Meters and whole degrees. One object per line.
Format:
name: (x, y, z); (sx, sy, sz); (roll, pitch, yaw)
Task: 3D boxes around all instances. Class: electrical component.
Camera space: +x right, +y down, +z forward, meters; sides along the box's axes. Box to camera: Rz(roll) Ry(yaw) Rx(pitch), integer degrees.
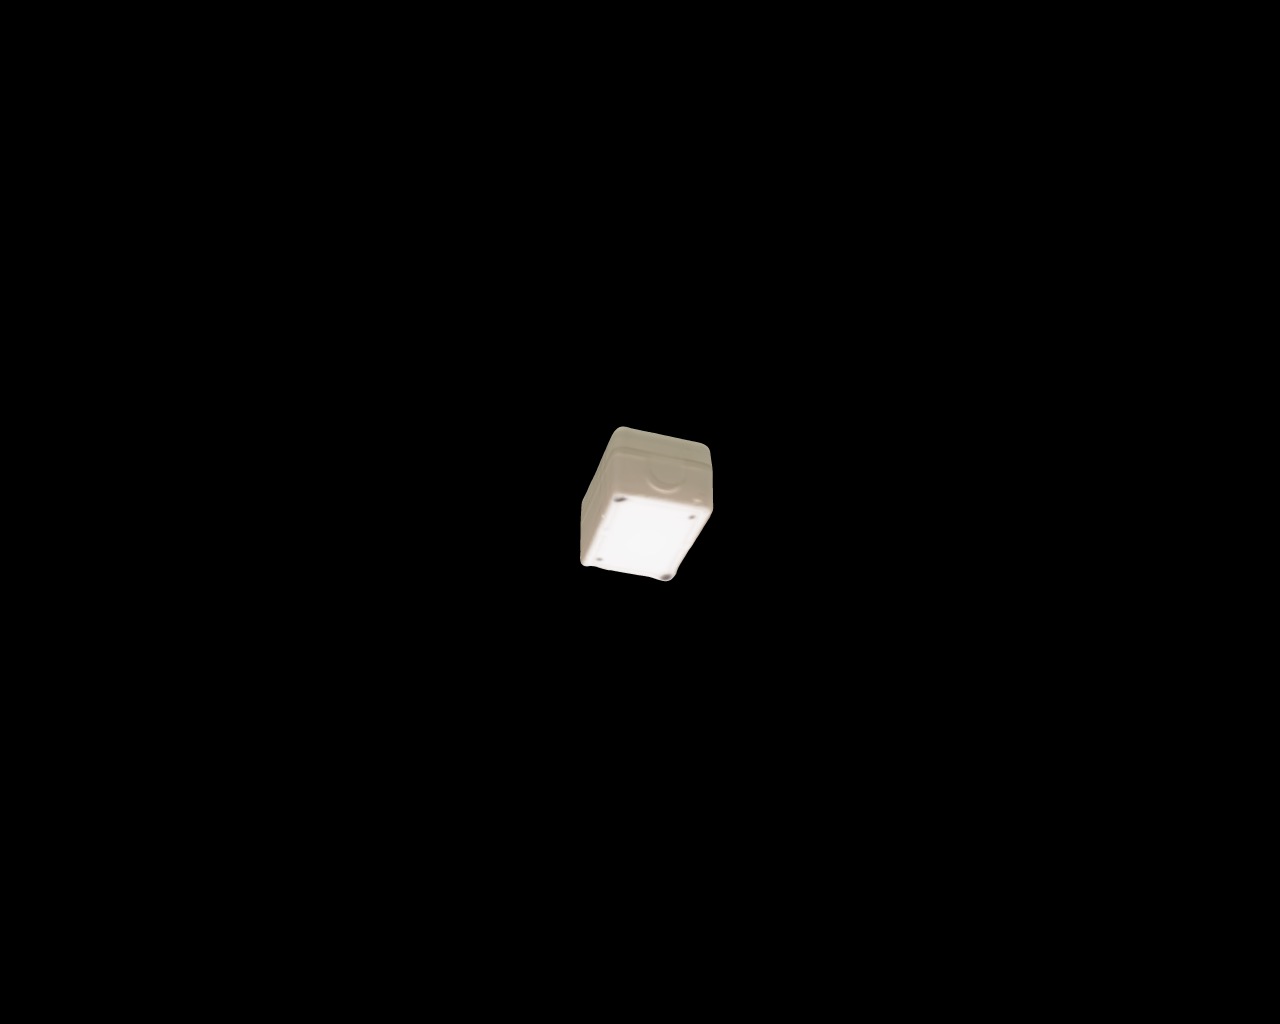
electrical component: (0.001, -0.003, 0.650); (0.062, 0.061, 0.096); (11, -39, -14)
